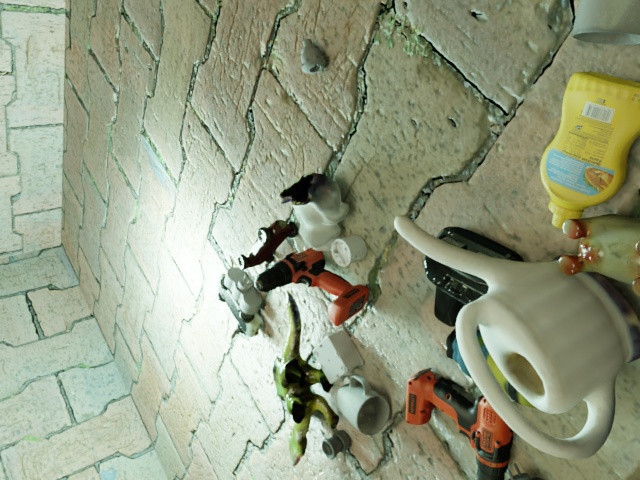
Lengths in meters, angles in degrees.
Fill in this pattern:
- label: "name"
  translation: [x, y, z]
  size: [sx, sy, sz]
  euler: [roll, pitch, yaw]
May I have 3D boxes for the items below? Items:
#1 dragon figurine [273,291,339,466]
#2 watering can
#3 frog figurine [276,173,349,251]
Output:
- label: "dragon figurine"
  translation: [-0.073, 0.334, 1.247]
  size: [0.240, 0.122, 0.413]
  euler: [-24, 74, 60]
- label: "watering can"
  translation: [0.256, 0.082, 0.645]
  size: [0.352, 0.226, 0.102]
  euler: [61, 158, 17]
- label: "frog figurine"
  translation: [0.003, -0.052, 1.035]
  size: [0.137, 0.125, 0.157]
  euler: [-6, 134, 43]
